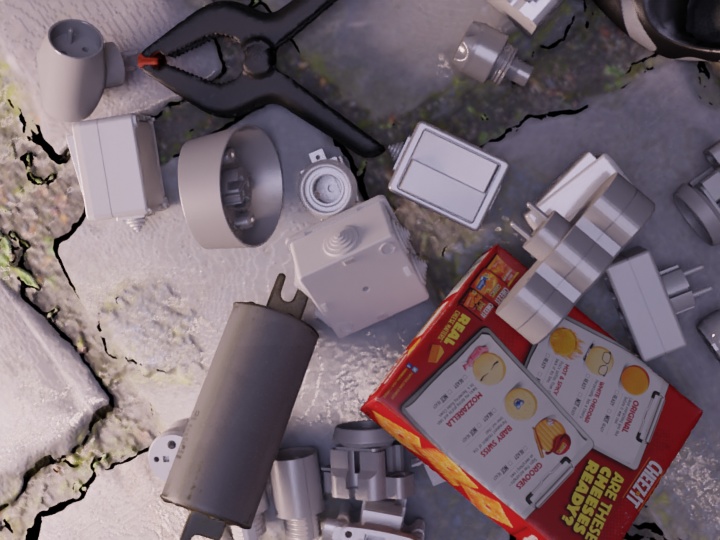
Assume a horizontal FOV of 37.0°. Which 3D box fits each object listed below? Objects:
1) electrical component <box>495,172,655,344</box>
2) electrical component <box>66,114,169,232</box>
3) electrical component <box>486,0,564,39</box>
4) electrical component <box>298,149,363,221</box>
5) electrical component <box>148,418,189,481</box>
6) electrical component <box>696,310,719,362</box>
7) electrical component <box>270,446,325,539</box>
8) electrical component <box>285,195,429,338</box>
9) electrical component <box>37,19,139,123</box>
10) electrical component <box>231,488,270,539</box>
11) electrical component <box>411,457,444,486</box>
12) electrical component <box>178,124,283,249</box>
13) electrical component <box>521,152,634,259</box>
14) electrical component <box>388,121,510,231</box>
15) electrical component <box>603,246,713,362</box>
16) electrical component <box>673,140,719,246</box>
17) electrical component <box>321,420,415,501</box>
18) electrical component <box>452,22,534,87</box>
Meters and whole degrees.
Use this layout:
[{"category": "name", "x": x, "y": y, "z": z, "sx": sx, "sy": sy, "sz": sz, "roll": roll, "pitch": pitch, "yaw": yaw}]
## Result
[{"category": "electrical component", "x": 0.147, "y": -0.019, "z": 0.803, "sx": 0.074, "sy": 0.052, "sz": 0.138, "roll": 40, "pitch": 94, "yaw": 0}, {"category": "electrical component", "x": -0.200, "y": -0.078, "z": 0.891, "sx": 0.061, "sy": 0.061, "sz": 0.096, "roll": -8, "pitch": 95, "yaw": 6}, {"category": "electrical component", "x": 0.135, "y": -0.221, "z": 0.832, "sx": 0.050, "sy": 0.089, "sz": 0.055, "roll": 42, "pitch": 98, "yaw": 0}, {"category": "electrical component", "x": -0.025, "y": -0.066, "z": 0.879, "sx": 0.048, "sy": 0.055, "sz": 0.066, "roll": -22, "pitch": 93, "yaw": 7}, {"category": "electrical component", "x": -0.152, "y": 0.153, "z": 0.914, "sx": 0.045, "sy": 0.055, "sz": 0.045, "roll": 0, "pitch": 94, "yaw": 5}, {"category": "electrical component", "x": 0.306, "y": 0.047, "z": 0.866, "sx": 0.055, "sy": 0.045, "sz": 0.045, "roll": -34, "pitch": 92, "yaw": 8}, {"category": "electrical component", "x": -0.052, "y": 0.195, "z": 0.915, "sx": 0.043, "sy": 0.043, "sz": 0.081, "roll": -7, "pitch": 95, "yaw": 6}, {"category": "electrical component", "x": 0.000, "y": 0.000, "z": 0.865, "sx": 0.100, "sy": 0.048, "sz": 0.099, "roll": -25, "pitch": 134, "yaw": 7}, {"category": "electrical component", "x": -0.220, "y": -0.166, "z": 0.884, "sx": 0.079, "sy": 0.077, "sz": 0.044, "roll": -18, "pitch": 65, "yaw": -30}, {"category": "electrical component", "x": -0.100, "y": 0.196, "z": 0.919, "sx": 0.043, "sy": 0.043, "sz": 0.081, "roll": -11, "pitch": 95, "yaw": 6}, {"category": "electrical component", "x": 0.070, "y": 0.141, "z": 0.898, "sx": 0.066, "sy": 0.048, "sz": 0.055, "roll": -23, "pitch": 101, "yaw": 7}, {"category": "electrical component", "x": -0.105, "y": -0.065, "z": 0.868, "sx": 0.064, "sy": 0.099, "sz": 0.099, "roll": -8, "pitch": 95, "yaw": 12}, {"category": "electrical component", "x": 0.170, "y": -0.047, "z": 0.861, "sx": 0.096, "sy": 0.061, "sz": 0.061, "roll": -38, "pitch": 91, "yaw": 8}, {"category": "electrical component", "x": 0.066, "y": -0.079, "z": 0.867, "sx": 0.096, "sy": 0.061, "sz": 0.061, "roll": 26, "pitch": 97, "yaw": 2}, {"category": "electrical component", "x": 0.245, "y": 0.020, "z": 0.868, "sx": 0.076, "sy": 0.047, "sz": 0.083, "roll": -22, "pitch": 93, "yaw": 7}, {"category": "electrical component", "x": 0.287, "y": -0.056, "z": 0.852, "sx": 0.057, "sy": 0.058, "sz": 0.078, "roll": -36, "pitch": 91, "yaw": 5}, {"category": "electrical component", "x": 0.006, "y": 0.157, "z": 0.897, "sx": 0.078, "sy": 0.058, "sz": 0.057, "roll": -2, "pitch": 91, "yaw": 31}, {"category": "electrical component", "x": 0.109, "y": -0.169, "z": 0.863, "sx": 0.062, "sy": 0.043, "sz": 0.043, "roll": 28, "pitch": 98, "yaw": 1}]
